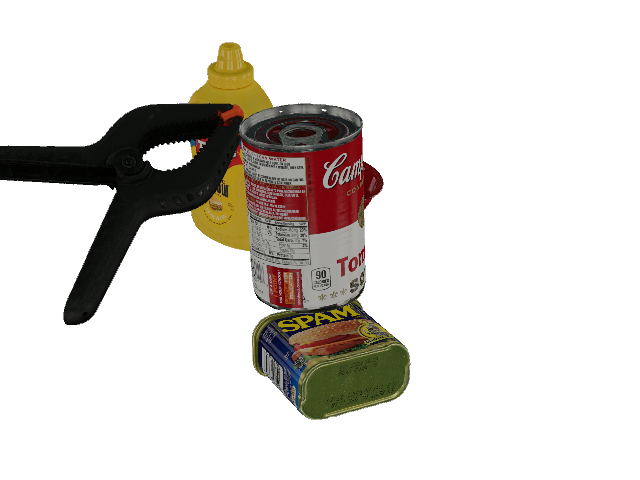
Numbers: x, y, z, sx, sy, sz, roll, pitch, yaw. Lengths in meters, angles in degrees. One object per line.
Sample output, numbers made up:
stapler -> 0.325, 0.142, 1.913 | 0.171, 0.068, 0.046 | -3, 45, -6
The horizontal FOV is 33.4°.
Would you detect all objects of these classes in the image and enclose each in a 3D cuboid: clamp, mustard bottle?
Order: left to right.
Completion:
clamp -> -0.138, -0.037, 0.773 | 0.209, 0.165, 0.036 | -24, -25, -23
mustard bottle -> -0.080, -0.089, 0.982 | 0.096, 0.192, 0.058 | 26, 39, 34

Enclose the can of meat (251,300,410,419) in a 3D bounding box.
can of meat -> 0.009, 0.093, 0.844 | 0.101, 0.057, 0.084 | -12, 27, -25

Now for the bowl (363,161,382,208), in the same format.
bowl -> -0.010, -0.055, 1.248 | 0.162, 0.055, 0.162 | 6, 27, -3

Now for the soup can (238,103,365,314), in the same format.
soup can -> -0.009, -0.018, 0.603 | 0.068, 0.102, 0.068 | -2, 26, 1
